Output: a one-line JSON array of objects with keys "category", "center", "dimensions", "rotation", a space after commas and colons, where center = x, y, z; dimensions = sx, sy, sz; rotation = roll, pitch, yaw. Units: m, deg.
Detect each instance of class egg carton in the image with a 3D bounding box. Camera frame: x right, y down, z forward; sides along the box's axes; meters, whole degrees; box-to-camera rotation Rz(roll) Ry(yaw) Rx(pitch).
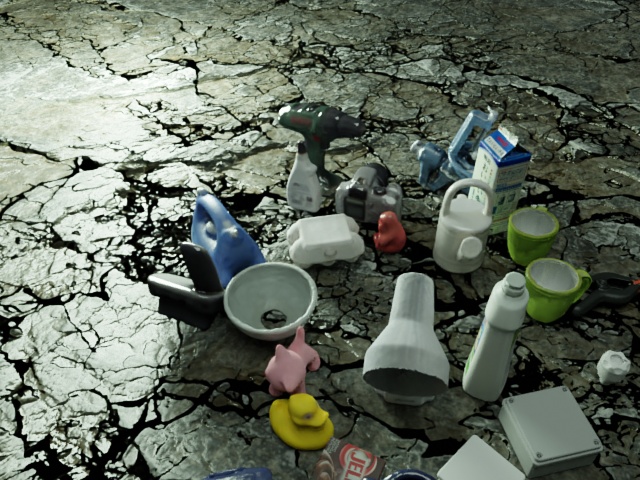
[{"category": "egg carton", "center": [0.011, 0.004, 1.152], "dimensions": [0.150, 0.069, 0.107], "rotation": [-8, 44, -7]}]

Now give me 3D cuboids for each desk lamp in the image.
[{"category": "desk lamp", "center": [0.133, 0.167, 0.874], "dimensions": [0.117, 0.214, 0.203], "rotation": [6, 44, 8]}]

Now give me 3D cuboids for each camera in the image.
[{"category": "camera", "center": [0.119, -0.114, 1.251], "dimensions": [0.143, 0.101, 0.137], "rotation": [15, 46, 16]}]

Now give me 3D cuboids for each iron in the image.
[{"category": "iron", "center": [-0.205, -0.029, 1.139], "dimensions": [0.119, 0.141, 0.257], "rotation": [-23, 48, -22]}]

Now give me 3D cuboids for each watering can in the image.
[{"category": "watering can", "center": [0.280, -0.031, 1.093], "dimensions": [0.101, 0.194, 0.172], "rotation": [-13, 45, -12]}]

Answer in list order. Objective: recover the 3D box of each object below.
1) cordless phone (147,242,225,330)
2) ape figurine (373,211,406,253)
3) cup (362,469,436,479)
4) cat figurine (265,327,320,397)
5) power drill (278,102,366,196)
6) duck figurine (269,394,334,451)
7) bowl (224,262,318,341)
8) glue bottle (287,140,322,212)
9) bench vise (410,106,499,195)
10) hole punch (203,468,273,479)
[{"category": "cordless phone", "center": [-0.238, 0.060, 1.015], "dimensions": [0.147, 0.185, 0.094], "rotation": [12, 45, 14]}, {"category": "ape figurine", "center": [0.138, -0.021, 1.160], "dimensions": [0.076, 0.092, 0.078], "rotation": [21, 48, 22]}, {"category": "cup", "center": [0.106, 0.361, 0.757], "dimensions": [0.117, 0.095, 0.092], "rotation": [17, 47, 19]}, {"category": "cat figurine", "center": [-0.047, 0.198, 0.915], "dimensions": [0.067, 0.118, 0.128], "rotation": [12, 45, 13]}, {"category": "power drill", "center": [0.007, -0.208, 1.274], "dimensions": [0.228, 0.209, 0.076], "rotation": [29, 51, 28]}, {"category": "duck figurine", "center": [-0.029, 0.264, 0.868], "dimensions": [0.104, 0.086, 0.078], "rotation": [19, 47, 20]}, {"category": "bowl", "center": [-0.086, 0.122, 1.027], "dimensions": [0.167, 0.075, 0.167], "rotation": [0, 44, 1]}, {"category": "glue bottle", "center": [-0.035, -0.139, 1.228], "dimensions": [0.078, 0.173, 0.037], "rotation": [15, 46, 17]}, {"category": "bench vise", "center": [0.299, -0.190, 1.241], "dimensions": [0.207, 0.220, 0.121], "rotation": [6, 44, 8]}, {"category": "hole punch", "center": [-0.114, 0.355, 0.771], "dimensions": [0.109, 0.091, 0.101], "rotation": [-8, 44, -7]}]
